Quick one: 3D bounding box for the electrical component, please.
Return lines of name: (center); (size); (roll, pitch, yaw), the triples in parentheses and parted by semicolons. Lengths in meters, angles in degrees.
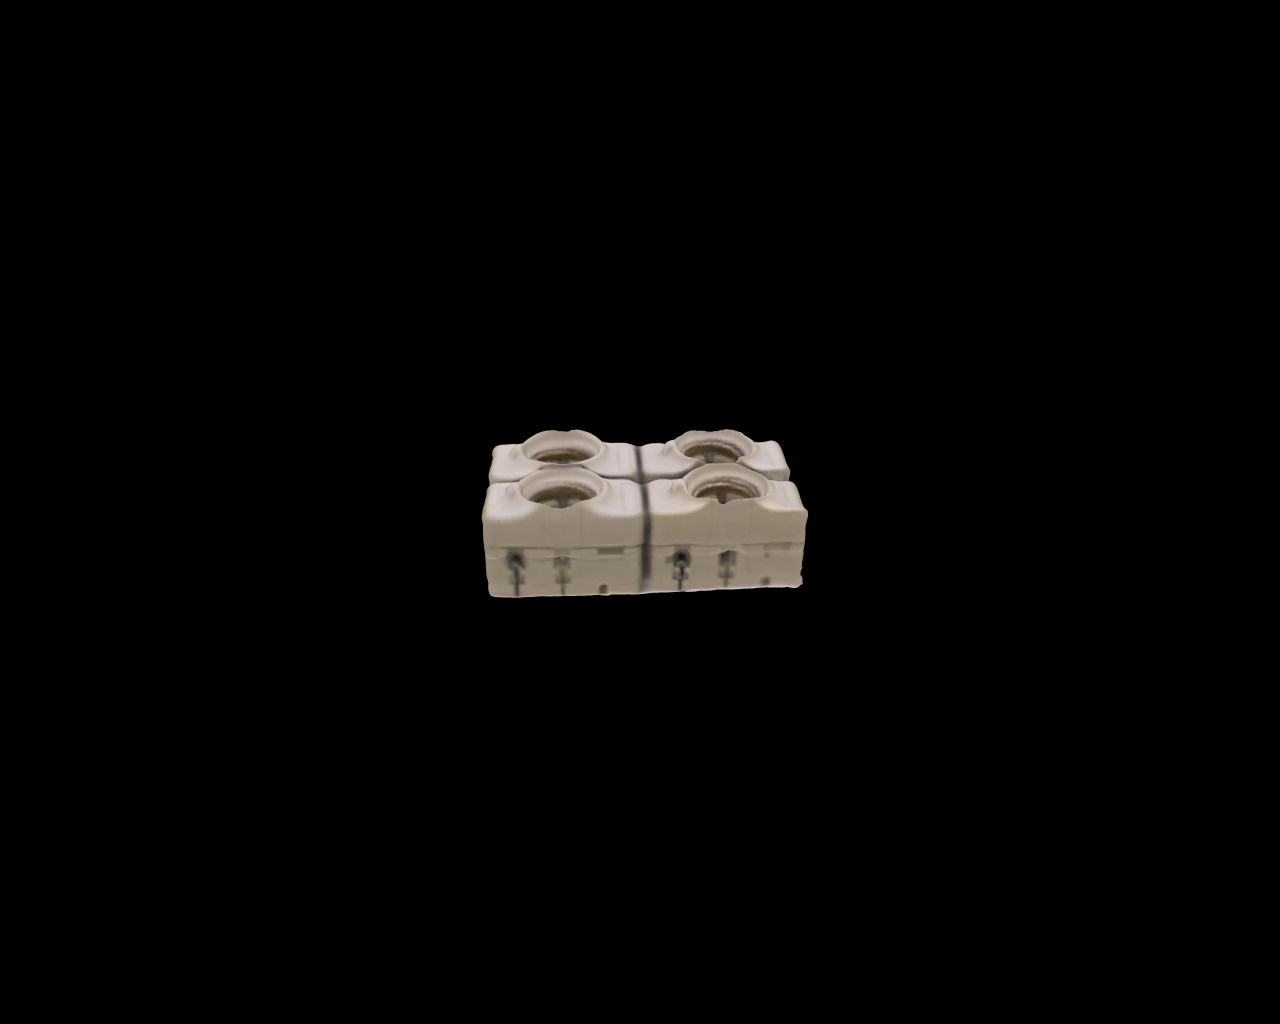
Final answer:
electrical component: (0.001, -0.003, 0.650); (0.186, 0.060, 0.105); (-1, 28, -2)
